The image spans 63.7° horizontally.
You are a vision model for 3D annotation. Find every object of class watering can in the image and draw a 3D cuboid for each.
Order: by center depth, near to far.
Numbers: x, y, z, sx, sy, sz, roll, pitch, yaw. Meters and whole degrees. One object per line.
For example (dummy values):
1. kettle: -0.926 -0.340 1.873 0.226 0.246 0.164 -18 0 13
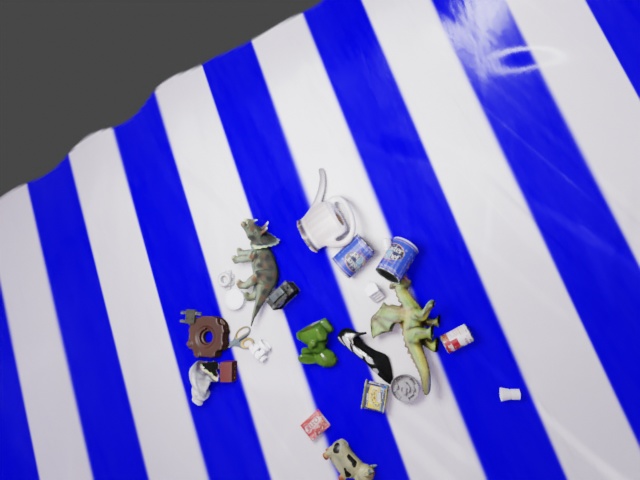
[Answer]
1. watering can: 0.006 -0.100 1.990 0.223 0.103 0.354 -35 58 12

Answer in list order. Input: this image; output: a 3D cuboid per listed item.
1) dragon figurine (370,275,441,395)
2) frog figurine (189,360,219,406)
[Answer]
1. dragon figurine: 0.299 0.323 1.846 0.243 0.121 0.415 4 75 23
2. frog figurine: -0.468 0.554 1.998 0.158 0.121 0.140 -54 41 11
